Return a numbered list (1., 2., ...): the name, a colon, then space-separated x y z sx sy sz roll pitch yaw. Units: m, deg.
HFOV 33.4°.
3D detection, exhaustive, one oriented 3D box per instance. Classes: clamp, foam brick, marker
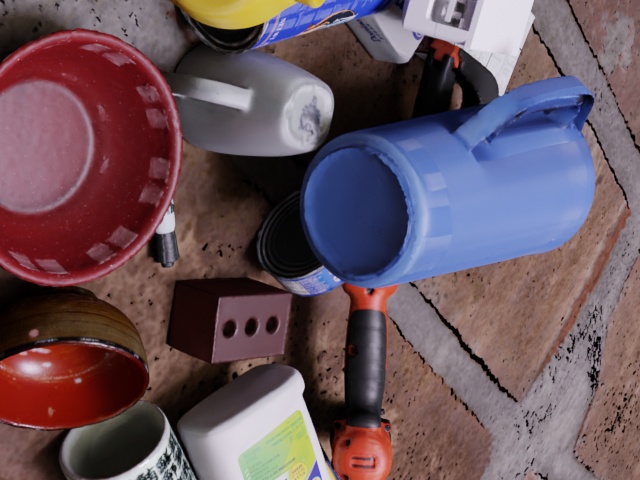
1. clamp: 0.134 -0.093 0.962 0.164 0.036 0.210 -32 134 -25
2. foam brick: -0.069 0.060 0.820 0.078 0.051 0.053 -2 104 -46
3. marker: -0.115 -0.037 0.763 0.020 0.020 0.121 -22 118 -40

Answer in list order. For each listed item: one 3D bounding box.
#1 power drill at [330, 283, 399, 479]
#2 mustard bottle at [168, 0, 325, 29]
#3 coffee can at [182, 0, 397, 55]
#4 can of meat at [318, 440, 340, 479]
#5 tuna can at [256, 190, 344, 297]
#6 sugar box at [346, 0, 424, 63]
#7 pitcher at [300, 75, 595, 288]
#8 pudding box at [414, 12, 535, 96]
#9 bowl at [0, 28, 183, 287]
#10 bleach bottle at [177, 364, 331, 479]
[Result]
1. power drill: 0.038 0.103 0.902 0.184 0.057 0.187 168 -77 -89
2. mustard bottle: -0.066 -0.180 0.641 0.058 0.192 0.096 36 74 -78
3. coffee can: -0.019 -0.195 0.749 0.140 0.103 0.103 -25 120 -39
4. can of meat: -0.030 0.218 0.910 0.102 0.058 0.084 -46 129 -27
5. tuna can: -0.006 0.001 0.841 0.086 0.086 0.033 -59 137 -14
6. sugar box: 0.081 -0.242 0.880 0.093 0.048 0.176 44 69 -46
7. pitcher: 0.103 -0.044 0.801 0.242 0.145 0.149 -14 104 -51
8. pudding box: 0.140 -0.188 0.966 0.113 0.039 0.090 23 89 -45
9. bowl: -0.167 -0.054 0.676 0.161 0.055 0.162 -17 115 -42
10. bleach bottle: -0.020 0.229 0.836 0.102 0.068 0.251 -32 109 -32
